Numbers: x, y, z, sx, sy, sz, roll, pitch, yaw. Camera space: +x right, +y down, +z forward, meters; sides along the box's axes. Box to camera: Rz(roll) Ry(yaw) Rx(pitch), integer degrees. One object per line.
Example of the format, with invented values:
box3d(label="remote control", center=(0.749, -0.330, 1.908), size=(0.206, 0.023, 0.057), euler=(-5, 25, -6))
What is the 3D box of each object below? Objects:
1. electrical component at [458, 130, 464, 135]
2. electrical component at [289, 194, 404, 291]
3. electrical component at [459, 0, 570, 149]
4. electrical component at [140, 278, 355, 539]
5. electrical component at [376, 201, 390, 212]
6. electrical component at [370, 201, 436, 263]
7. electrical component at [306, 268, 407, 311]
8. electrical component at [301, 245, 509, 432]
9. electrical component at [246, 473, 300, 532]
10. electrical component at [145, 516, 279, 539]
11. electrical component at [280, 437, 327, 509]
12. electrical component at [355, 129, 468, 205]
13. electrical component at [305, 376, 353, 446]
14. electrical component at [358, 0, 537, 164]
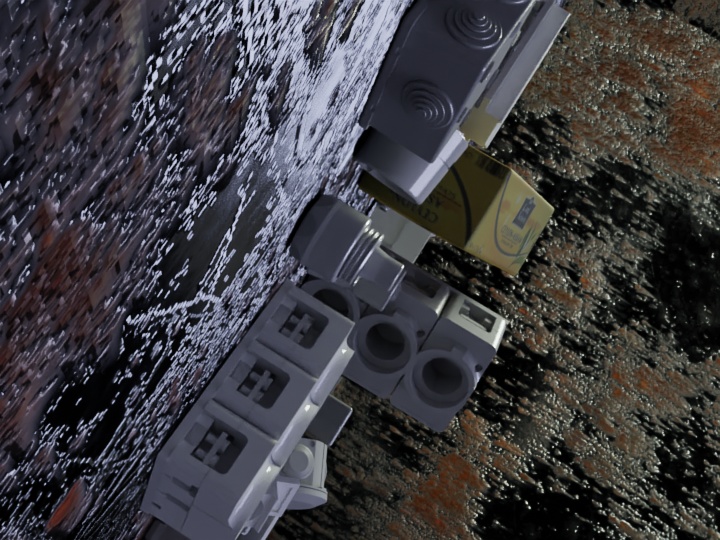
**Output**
box3d(label="electrical component", center=(0.085, -0.141, 0.936), size=(0.062, 0.043, 0.043), euler=(-59, 177, 0))
box3d(label="electrical component", center=(-0.005, -0.011, 0.612), size=(0.043, 0.062, 0.043), euler=(-58, 177, -5))
box3d(label="electrical component", center=(0.108, -0.167, 0.860), size=(0.121, 0.063, 0.078), euler=(-57, 177, -23))
box3d(label="electrical component", center=(-0.066, 0.094, 0.683), size=(0.150, 0.062, 0.089), euler=(-56, 176, -36))
box3d(label="electrical component", center=(0.034, -0.075, 0.876), size=(0.061, 0.035, 0.035), euler=(-55, 176, -10))
box3d(label="electrical component", center=(0.032, -0.032, 0.991), size=(0.081, 0.064, 0.042), euler=(-58, 176, -4))
box3d(label="electrical component", center=(0.000, 0.000, 0.773), size=(0.044, 0.065, 0.044), euler=(-58, 177, -5))
box3d(label="electrical component", center=(0.025, 0.047, 0.834), size=(0.089, 0.150, 0.061), euler=(-60, 177, 27))
box3d(label="electrical component", center=(-0.088, 0.147, 0.771), size=(0.063, 0.081, 0.042), euler=(-98, -151, -45))
box3d(label="electrical component", center=(-0.127, 0.213, 0.814), size=(0.121, 0.079, 0.063), euler=(-58, 149, -9))
box3d(label="electrical component", center=(-0.066, 0.168, 0.892), size=(0.080, 0.080, 0.051), euler=(114, -18, -68))
box3d(label="electrical component", center=(0.030, -0.073, 0.656), size=(0.047, 0.055, 0.055), euler=(-55, 177, -1))
box3d(label="electrical component", center=(-0.041, 0.099, 0.933), size=(0.075, 0.083, 0.047), euler=(-58, 177, -7))
box3d(label="electrical component", center=(0.050, -0.117, 0.578), size=(0.099, 0.048, 0.099), euler=(-55, 176, -34))
